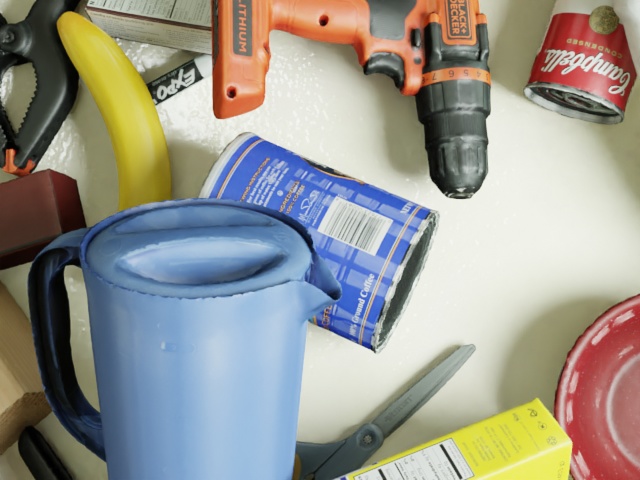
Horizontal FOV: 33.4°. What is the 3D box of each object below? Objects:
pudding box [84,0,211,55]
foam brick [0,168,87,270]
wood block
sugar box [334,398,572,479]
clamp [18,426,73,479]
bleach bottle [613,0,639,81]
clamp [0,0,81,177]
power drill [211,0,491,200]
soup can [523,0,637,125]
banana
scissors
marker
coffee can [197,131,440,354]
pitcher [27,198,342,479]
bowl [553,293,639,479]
[{"bbox_3d":[-0.101,-0.184,0.768,0.113,0.039,0.090,12,70,14],"label":"pudding box"},{"bbox_3d":[-0.216,-0.013,0.778,0.078,0.053,0.051,-17,82,8],"label":"foam brick"},{"bbox_3d":[-0.280,0.054,0.764,0.090,0.090,0.206,-40,79,5],"label":"wood block"},{"bbox_3d":[0.066,0.167,0.655,0.176,0.093,0.048,-22,46,-13],"label":"sugar box"},{"bbox_3d":[-0.159,0.206,0.752,0.120,0.039,0.171,4,85,13],"label":"clamp"},{"bbox_3d":[0.251,-0.098,0.650,0.102,0.068,0.251,-22,98,7],"label":"bleach bottle"},{"bbox_3d":[-0.217,-0.154,0.799,0.165,0.036,0.210,-9,83,10],"label":"clamp"},{"bbox_3d":[0.023,-0.117,0.710,0.187,0.057,0.184,-1,78,-13],"label":"power drill"},{"bbox_3d":[0.183,-0.135,0.703,0.068,0.068,0.102,19,87,12],"label":"soup can"},{"bbox_3d":[-0.143,-0.066,0.761,0.069,0.037,0.198,-6,96,1],"label":"banana"},{"bbox_3d":[0.014,0.132,0.737,0.096,0.016,0.202,33,91,12],"label":"scissors"},{"bbox_3d":[-0.104,-0.117,0.783,0.121,0.020,0.020,-27,80,7],"label":"marker"},{"bbox_3d":[-0.005,0.001,0.709,0.140,0.102,0.103,24,89,12],"label":"coffee can"},{"bbox_3d":[-0.083,0.103,0.650,0.149,0.144,0.243,36,130,50],"label":"pitcher"},{"bbox_3d":[0.230,0.111,0.676,0.162,0.055,0.162,-1,84,11],"label":"bowl"}]
